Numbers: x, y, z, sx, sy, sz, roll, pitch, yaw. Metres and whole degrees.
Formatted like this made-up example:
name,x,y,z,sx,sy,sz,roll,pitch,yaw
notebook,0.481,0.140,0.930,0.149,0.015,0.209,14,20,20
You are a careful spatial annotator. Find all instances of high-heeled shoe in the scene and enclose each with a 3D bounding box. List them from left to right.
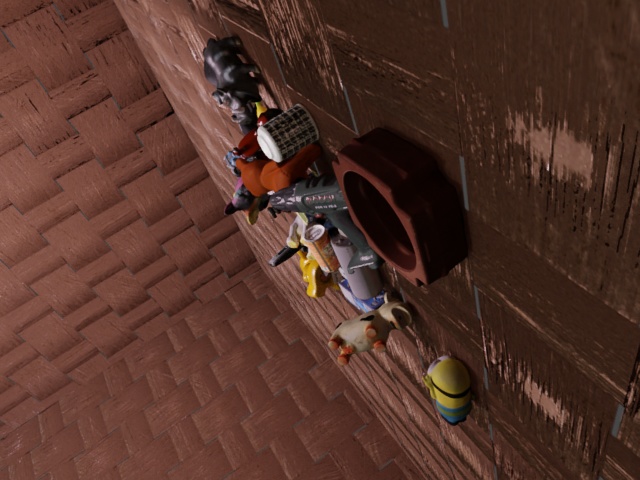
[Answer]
name,x,y,z,sx,sy,sz,roll,pitch,yaw
high-heeled shoe,-0.200,-0.371,1.328,0.145,0.086,0.248,1,-108,-64

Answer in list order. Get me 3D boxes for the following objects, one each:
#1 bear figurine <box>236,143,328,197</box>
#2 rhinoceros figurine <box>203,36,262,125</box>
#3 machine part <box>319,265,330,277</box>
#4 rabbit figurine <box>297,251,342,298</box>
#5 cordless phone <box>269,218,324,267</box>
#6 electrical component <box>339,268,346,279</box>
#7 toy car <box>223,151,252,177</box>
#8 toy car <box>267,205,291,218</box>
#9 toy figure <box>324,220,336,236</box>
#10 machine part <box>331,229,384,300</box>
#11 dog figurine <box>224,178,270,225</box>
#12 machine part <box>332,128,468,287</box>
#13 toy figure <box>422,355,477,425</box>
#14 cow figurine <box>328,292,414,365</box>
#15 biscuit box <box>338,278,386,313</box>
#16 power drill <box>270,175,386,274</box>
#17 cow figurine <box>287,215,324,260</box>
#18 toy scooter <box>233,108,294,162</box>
name,x,y,z,sx,sy,sz,roll,pitch,yaw
bear figurine,-0.082,-0.140,1.153,0.196,0.132,0.120,23,147,52
rhinoceros figurine,-0.186,-0.343,1.160,0.190,0.112,0.073,65,166,-1
machine part,0.027,0.052,1.457,0.084,0.039,0.139,63,-167,-9
rabbit figurine,-0.019,0.078,1.600,0.162,0.122,0.173,66,167,-18
cordless phone,-0.066,0.013,1.457,0.088,0.184,0.147,55,169,-14
electrical component,0.083,0.076,1.351,0.074,0.048,0.119,61,168,-21
toy car,-0.168,-0.218,1.428,0.102,0.161,0.109,-66,30,24
toy car,-0.098,-0.100,1.515,0.053,0.089,0.202,53,169,-3
toy figure,0.060,0.015,1.257,0.154,0.058,0.064,59,-179,-35
machine part,0.085,0.050,1.198,0.079,0.079,0.242,42,161,51
dog figurine,-0.200,-0.109,1.501,0.108,0.219,0.191,25,132,-6
machine part,0.116,-0.048,0.776,0.202,0.087,0.200,42,162,47
toy figure,0.279,0.315,1.117,0.089,0.082,0.179,17,135,43
cow figurine,0.121,0.191,1.199,0.085,0.195,0.127,55,-155,-18
biscuit box,0.120,0.144,1.346,0.059,0.063,0.203,63,167,-25
power drill,0.033,-0.035,1.020,0.232,0.086,0.207,-14,116,46
cow figurine,-0.004,-0.003,1.297,0.068,0.098,0.167,-14,147,35
toy scooter,-0.127,-0.205,1.231,0.075,0.135,0.183,47,167,36
